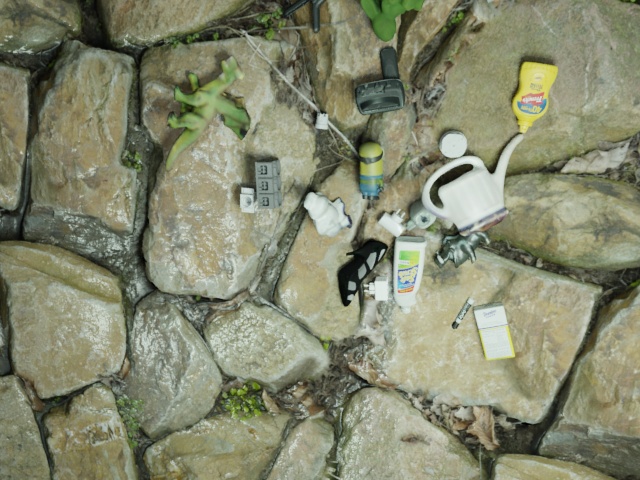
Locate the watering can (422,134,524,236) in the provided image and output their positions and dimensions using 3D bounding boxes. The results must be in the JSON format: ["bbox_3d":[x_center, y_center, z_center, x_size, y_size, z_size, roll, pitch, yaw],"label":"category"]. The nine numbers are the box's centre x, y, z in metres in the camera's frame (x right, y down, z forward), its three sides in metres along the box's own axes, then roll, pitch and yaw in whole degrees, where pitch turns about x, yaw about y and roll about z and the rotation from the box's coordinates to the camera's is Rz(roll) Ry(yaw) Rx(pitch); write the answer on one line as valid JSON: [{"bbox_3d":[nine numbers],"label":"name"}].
[{"bbox_3d":[0.473,-0.151,1.495,0.347,0.225,0.104,-27,-4,5],"label":"watering can"}]

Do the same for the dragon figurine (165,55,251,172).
[{"bbox_3d":[-0.342,-0.385,1.632,0.243,0.404,0.124,16,18,-1],"label":"dragon figurine"}]

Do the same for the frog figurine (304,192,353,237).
[{"bbox_3d":[0.005,-0.080,1.599,0.159,0.139,0.121,10,-23,-39],"label":"frog figurine"}]
